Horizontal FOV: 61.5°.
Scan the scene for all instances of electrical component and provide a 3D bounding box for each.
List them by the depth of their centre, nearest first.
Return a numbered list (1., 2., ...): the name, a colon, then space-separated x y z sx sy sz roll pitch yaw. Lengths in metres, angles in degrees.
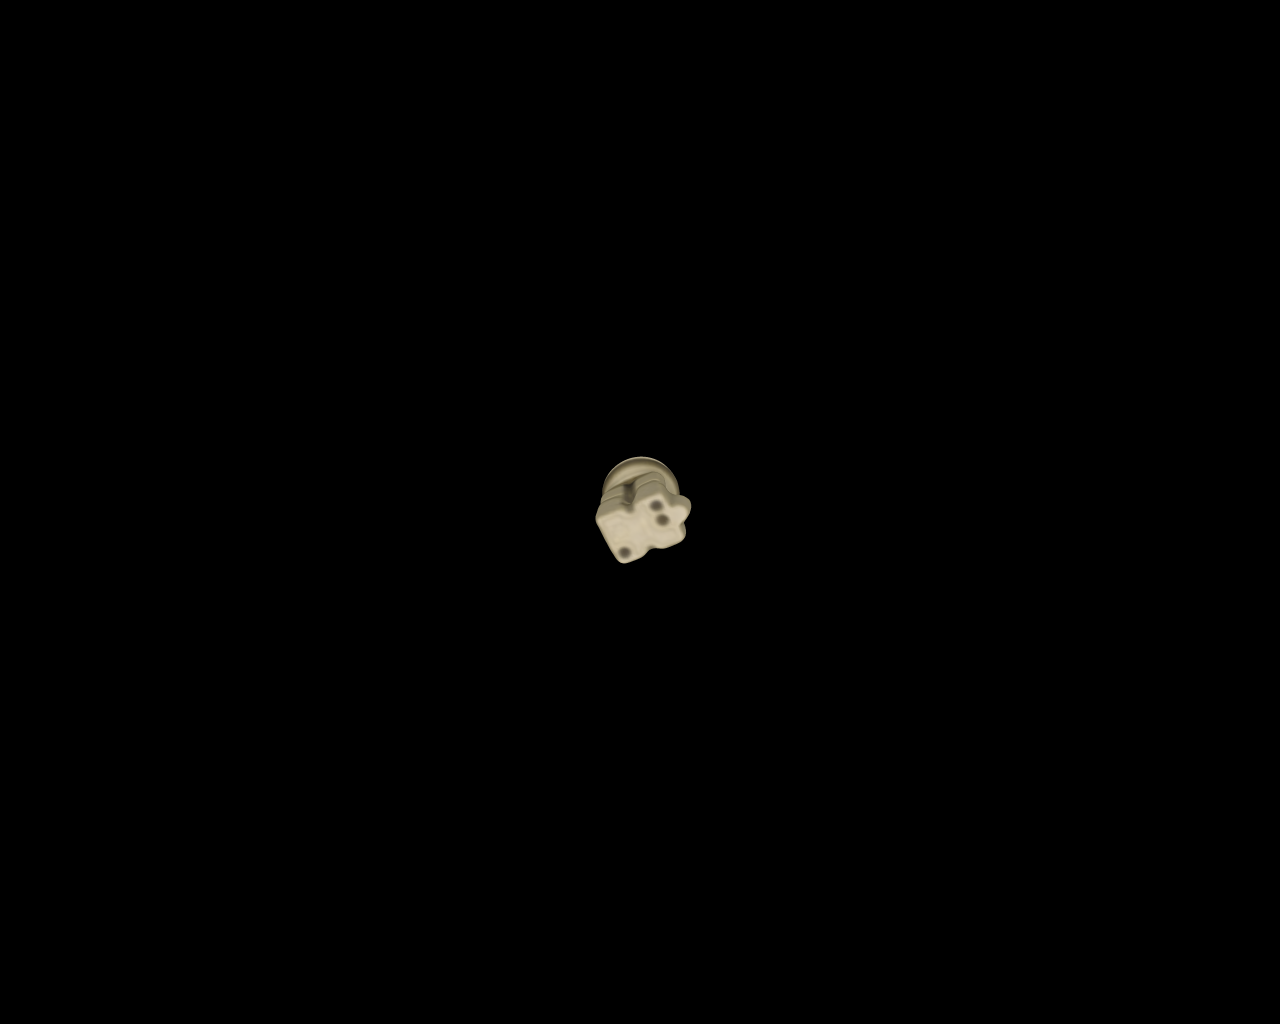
1. electrical component: 0.001 -0.003 0.650 0.066 0.048 0.055 -22 25 10
